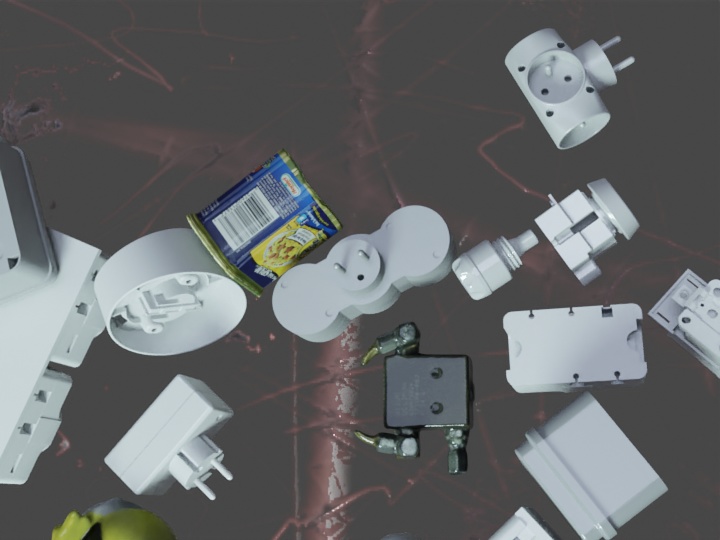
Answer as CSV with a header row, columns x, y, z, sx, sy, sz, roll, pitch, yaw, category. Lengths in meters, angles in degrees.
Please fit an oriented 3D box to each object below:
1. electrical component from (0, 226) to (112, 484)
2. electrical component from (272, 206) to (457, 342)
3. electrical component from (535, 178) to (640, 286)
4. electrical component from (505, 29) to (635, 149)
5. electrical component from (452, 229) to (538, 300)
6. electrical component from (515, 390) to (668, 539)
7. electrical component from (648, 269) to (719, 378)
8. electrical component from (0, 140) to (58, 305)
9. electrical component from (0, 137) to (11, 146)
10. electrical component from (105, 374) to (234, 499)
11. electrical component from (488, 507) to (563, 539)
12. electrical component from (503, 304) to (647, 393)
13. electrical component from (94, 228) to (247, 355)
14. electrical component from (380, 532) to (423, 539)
x,y,z,sx,sy,sz,roll,pitch,yaw,category
-0.269,0.057,0.823,0.105,0.060,0.186,22,83,17,electrical component
0.000,0.000,0.765,0.138,0.074,0.052,-29,73,6,electrical component
0.160,-0.031,0.750,0.055,0.048,0.066,-37,72,11,electrical component
0.158,-0.140,0.775,0.079,0.044,0.077,-30,73,6,electrical component
0.098,-0.007,0.765,0.061,0.035,0.035,-34,72,2,electrical component
0.144,0.129,0.682,0.057,0.113,0.078,-38,72,0,electrical component
0.235,0.038,0.707,0.081,0.064,0.042,41,90,17,electrical component
-0.274,-0.033,0.781,0.078,0.057,0.113,-21,74,8,electrical component
-0.324,-0.065,0.872,0.079,0.043,0.077,-5,77,13,electrical component
-0.125,0.133,0.779,0.076,0.047,0.083,41,89,18,electrical component
0.136,0.226,0.674,0.062,0.089,0.150,-44,72,1,electrical component
0.146,0.055,0.728,0.089,0.056,0.050,-5,77,12,electrical component
-0.141,0.018,0.785,0.099,0.099,0.064,-33,66,4,electrical component
0.043,0.221,0.713,0.095,0.059,0.053,40,89,18,electrical component
